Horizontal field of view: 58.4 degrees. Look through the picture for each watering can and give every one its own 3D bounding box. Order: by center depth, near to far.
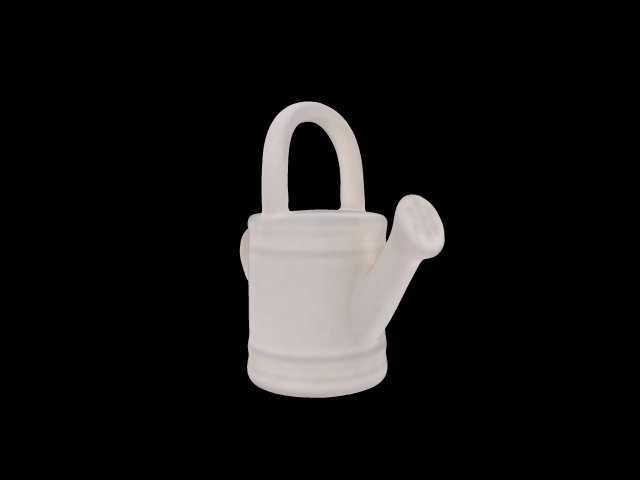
[{"bbox_3d":[0.005,0.001,0.402,0.172,0.194,0.101,2,5,22],"label":"watering can"}]
